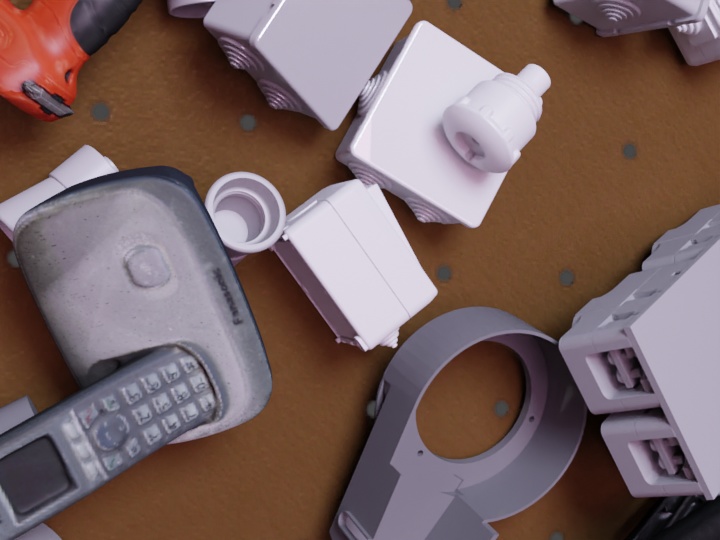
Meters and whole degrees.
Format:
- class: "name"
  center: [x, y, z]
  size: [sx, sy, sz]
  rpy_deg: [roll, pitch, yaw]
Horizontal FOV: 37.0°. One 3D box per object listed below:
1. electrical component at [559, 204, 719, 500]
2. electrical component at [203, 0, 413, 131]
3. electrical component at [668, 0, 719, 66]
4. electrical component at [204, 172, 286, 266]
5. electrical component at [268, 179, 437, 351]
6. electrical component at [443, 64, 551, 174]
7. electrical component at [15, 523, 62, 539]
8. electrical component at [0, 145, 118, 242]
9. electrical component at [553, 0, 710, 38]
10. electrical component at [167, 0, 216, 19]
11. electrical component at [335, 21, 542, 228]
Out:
- class: "electrical component"
  center: [0.204, 0.040, 0.642]
  size: [0.186, 0.060, 0.105]
  rpy_deg: [-34, 101, -39]
- class: "electrical component"
  center: [-0.028, -0.139, 0.589]
  size: [0.099, 0.048, 0.100]
  rpy_deg: [-58, 144, -8]
- class: "electrical component"
  center: [0.230, -0.173, 0.678]
  size: [0.096, 0.061, 0.061]
  rpy_deg: [-34, 100, -13]
- class: "electrical component"
  center: [-0.072, -0.022, 0.588]
  size: [0.044, 0.065, 0.044]
  rpy_deg: [7, 73, -22]
- class: "electrical component"
  center: [0.000, 0.000, 0.612]
  size: [0.061, 0.062, 0.096]
  rpy_deg: [-38, 101, -13]
- class: "electrical component"
  center: [0.080, -0.087, 0.592]
  size: [0.062, 0.048, 0.048]
  rpy_deg: [-46, 103, -18]
- class: "electrical component"
  center: [-0.198, 0.183, 0.556]
  size: [0.108, 0.060, 0.108]
  rpy_deg: [0, 91, -16]
- class: "electrical component"
  center: [-0.158, -0.036, 0.576]
  size: [0.065, 0.044, 0.044]
  rpy_deg: [-44, 102, -17]
- class: "electrical component"
  center: [0.168, -0.193, 0.641]
  size: [0.048, 0.100, 0.099]
  rpy_deg: [19, 85, -29]
- class: "electrical component"
  center: [-0.071, -0.183, 0.598]
  size: [0.079, 0.043, 0.077]
  rpy_deg: [-7, 93, -17]
- class: "electrical component"
  center: [0.044, -0.082, 0.631]
  size: [0.100, 0.048, 0.099]
  rpy_deg: [30, 83, -15]
